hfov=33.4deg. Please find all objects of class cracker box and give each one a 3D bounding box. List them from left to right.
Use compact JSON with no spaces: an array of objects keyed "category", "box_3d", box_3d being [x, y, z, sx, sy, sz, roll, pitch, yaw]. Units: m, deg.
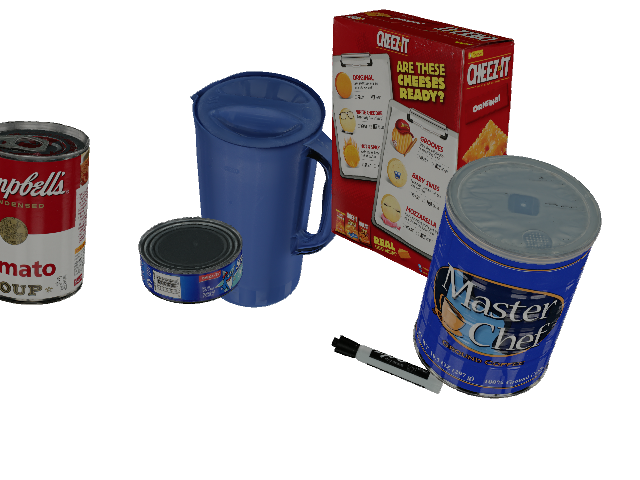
[{"category":"cracker box","box_3d":[0.087,-0.086,0.955,0.071,0.214,0.164,-18,30,-36]}]

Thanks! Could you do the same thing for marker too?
[{"category":"marker","box_3d":[0.068,0.126,1.096,0.121,0.020,0.020,21,4,11]}]

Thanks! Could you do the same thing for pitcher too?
[{"category":"pitcher","box_3d":[-0.060,-0.042,1.132,0.145,0.243,0.149,-5,43,-11]}]

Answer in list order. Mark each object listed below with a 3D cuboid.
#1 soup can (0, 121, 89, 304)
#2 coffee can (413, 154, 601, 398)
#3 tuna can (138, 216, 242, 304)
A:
[{"category":"soup can","box_3d":[-0.185,-0.018,0.687,0.068,0.102,0.068,6,23,-3]},{"category":"coffee can","box_3d":[0.126,0.026,0.745,0.102,0.140,0.103,4,43,-4]},{"category":"tuna can","box_3d":[-0.107,0.016,0.887,0.086,0.034,0.086,1,32,-1]}]
